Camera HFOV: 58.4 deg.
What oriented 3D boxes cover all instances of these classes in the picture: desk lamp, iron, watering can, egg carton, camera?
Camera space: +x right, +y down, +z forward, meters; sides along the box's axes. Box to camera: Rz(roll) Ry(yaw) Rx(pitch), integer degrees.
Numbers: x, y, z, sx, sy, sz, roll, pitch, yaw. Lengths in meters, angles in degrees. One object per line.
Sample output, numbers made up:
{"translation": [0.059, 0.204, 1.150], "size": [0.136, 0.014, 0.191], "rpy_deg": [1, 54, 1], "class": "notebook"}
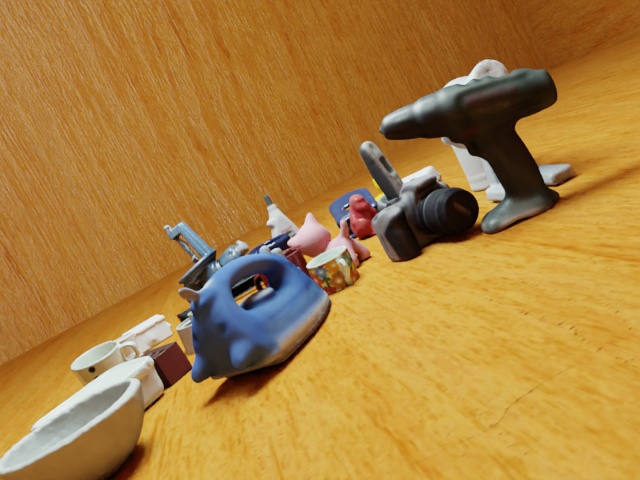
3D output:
{"translation": [0.282, -0.178, 0.925], "size": [0.118, 0.213, 0.203], "rpy_deg": [-28, 8, -4], "class": "desk lamp"}
{"translation": [-0.080, 0.078, 0.771], "size": [0.118, 0.141, 0.259], "rpy_deg": [-22, 10, 34], "class": "iron"}
{"translation": [0.292, -0.198, 1.092], "size": [0.101, 0.194, 0.172], "rpy_deg": [-34, 10, -36], "class": "watering can"}
{"translation": [0.208, -0.103, 1.218], "size": [0.107, 0.069, 0.150], "rpy_deg": [-25, 9, 20], "class": "egg carton"}
{"translation": [0.164, -0.043, 0.873], "size": [0.143, 0.101, 0.136], "rpy_deg": [-30, 8, -16], "class": "camera"}

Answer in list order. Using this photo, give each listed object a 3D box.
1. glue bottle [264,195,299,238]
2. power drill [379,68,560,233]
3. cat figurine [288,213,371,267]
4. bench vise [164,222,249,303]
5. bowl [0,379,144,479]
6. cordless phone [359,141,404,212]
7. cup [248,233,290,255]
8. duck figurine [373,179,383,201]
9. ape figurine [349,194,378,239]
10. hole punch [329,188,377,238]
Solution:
{"translation": [-0.094, -0.032, 1.398], "size": [0.078, 0.173, 0.037], "rpy_deg": [-33, 10, -33], "class": "glue bottle"}
{"translation": [0.224, -0.122, 0.784], "size": [0.229, 0.208, 0.076], "rpy_deg": [-26, 9, 13], "class": "power drill"}
{"translation": [0.009, 0.004, 1.029], "size": [0.127, 0.118, 0.067], "rpy_deg": [-21, 11, 39], "class": "cat figurine"}
{"translation": [-0.280, 0.035, 1.425], "size": [0.207, 0.220, 0.121], "rpy_deg": [-28, 8, 0], "class": "bench vise"}
{"translation": [-0.263, 0.233, 0.642], "size": [0.167, 0.075, 0.167], "rpy_deg": [-27, 8, 5], "class": "bowl"}
{"translation": [0.138, -0.100, 1.015], "size": [0.094, 0.185, 0.148], "rpy_deg": [-24, 9, 22], "class": "cordless phone"}
{"translation": [-0.091, 0.052, 1.140], "size": [0.091, 0.095, 0.118], "rpy_deg": [-20, 11, 42], "class": "cup"}
{"translation": [0.163, -0.125, 1.446], "size": [0.104, 0.086, 0.077], "rpy_deg": [-27, 8, 7], "class": "duck figurine"}
{"translation": [0.091, -0.054, 1.215], "size": [0.078, 0.092, 0.076], "rpy_deg": [-33, 10, -34], "class": "ape figurine"}
{"translation": [0.084, -0.063, 1.301], "size": [0.108, 0.091, 0.101], "rpy_deg": [-28, 8, -2], "class": "hole punch"}
